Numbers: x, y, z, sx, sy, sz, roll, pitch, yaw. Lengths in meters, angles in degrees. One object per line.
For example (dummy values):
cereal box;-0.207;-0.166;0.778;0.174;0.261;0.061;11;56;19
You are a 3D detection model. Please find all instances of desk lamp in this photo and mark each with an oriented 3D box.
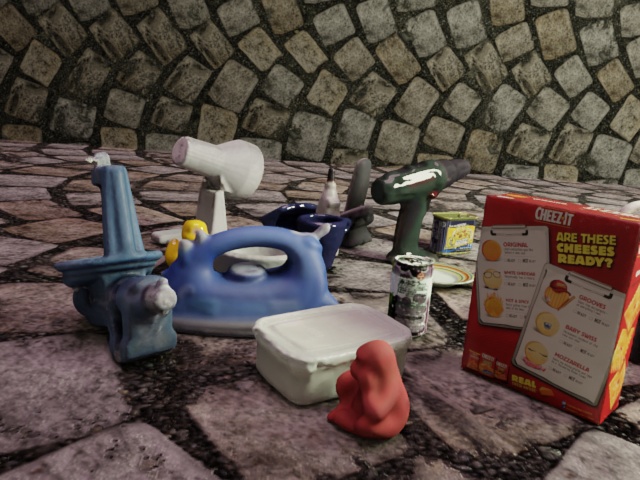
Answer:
desk lamp;-0.218;-0.097;1.136;0.117;0.213;0.204;17;18;41

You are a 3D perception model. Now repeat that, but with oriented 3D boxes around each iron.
iron;-0.103;0.043;0.754;0.259;0.141;0.118;1;14;-14

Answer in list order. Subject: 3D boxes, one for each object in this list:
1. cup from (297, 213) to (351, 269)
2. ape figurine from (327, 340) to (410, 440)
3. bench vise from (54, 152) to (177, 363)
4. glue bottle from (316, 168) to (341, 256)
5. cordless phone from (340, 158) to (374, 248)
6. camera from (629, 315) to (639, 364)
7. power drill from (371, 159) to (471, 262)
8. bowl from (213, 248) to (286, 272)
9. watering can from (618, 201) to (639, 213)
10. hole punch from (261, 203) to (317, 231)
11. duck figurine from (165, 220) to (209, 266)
cup;0.010;0.004;1.054;0.118;0.095;0.091;-8;19;-43
ape figurine;0.048;0.136;0.532;0.076;0.092;0.078;4;14;-2
bench vise;-0.219;0.015;0.666;0.206;0.220;0.122;12;16;28
glue bottle;0.017;-0.058;1.145;0.037;0.173;0.078;-2;15;-25
cordless phone;0.063;-0.084;1.243;0.094;0.185;0.148;11;15;24
camera;0.451;0.123;0.705;0.142;0.101;0.137;17;18;41
power drill;0.198;-0.058;1.131;0.230;0.208;0.075;-4;16;-33
bowl;-0.100;0.040;0.912;0.167;0.075;0.167;5;14;-1
watering can;0.481;0.039;0.864;0.101;0.194;0.172;0;14;-18
hole punch;-0.067;-0.042;1.224;0.109;0.091;0.100;-5;17;-35
duck figurine;-0.219;0.007;0.982;0.104;0.086;0.078;13;16;31
